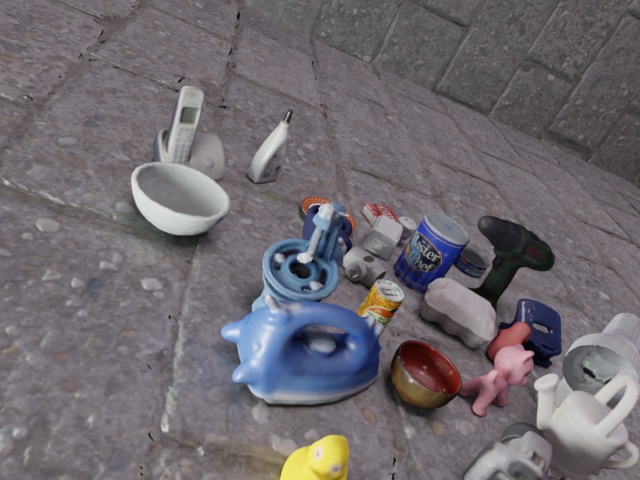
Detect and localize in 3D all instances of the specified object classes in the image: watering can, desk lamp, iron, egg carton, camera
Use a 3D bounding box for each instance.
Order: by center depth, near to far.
[{"bbox_3d":[0.004,0.140,0.795,0.259,0.141,0.118,10,33,-30],"label":"iron"},{"bbox_3d":[0.297,0.321,0.803,0.143,0.100,0.137,37,30,15],"label":"camera"},{"bbox_3d":[0.408,0.277,0.874,0.173,0.194,0.101,24,29,-7],"label":"watering can"},{"bbox_3d":[0.473,0.227,0.991,0.117,0.213,0.204,39,30,19],"label":"desk lamp"},{"bbox_3d":[0.268,0.138,1.105,0.150,0.069,0.107,31,29,4],"label":"egg carton"}]

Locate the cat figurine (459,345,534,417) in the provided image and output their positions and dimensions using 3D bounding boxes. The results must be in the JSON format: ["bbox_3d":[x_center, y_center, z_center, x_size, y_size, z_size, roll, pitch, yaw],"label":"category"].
[{"bbox_3d":[0.306,0.221,0.954,0.128,0.117,0.067,-5,43,-46],"label":"cat figurine"}]

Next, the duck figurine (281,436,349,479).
[{"bbox_3d":[0.006,0.259,0.662,0.077,0.086,0.105,37,30,15],"label":"duck figurine"}]

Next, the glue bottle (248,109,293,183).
[{"bbox_3d":[-0.094,-0.203,1.230,0.037,0.173,0.078,41,31,23],"label":"glue bottle"}]

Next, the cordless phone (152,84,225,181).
[{"bbox_3d":[-0.233,-0.202,1.092,0.148,0.185,0.094,-9,46,-48],"label":"cordless phone"}]

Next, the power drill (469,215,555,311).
[{"bbox_3d":[0.368,0.055,1.183,0.230,0.208,0.075,11,33,-29],"label":"power drill"}]

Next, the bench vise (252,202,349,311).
[{"bbox_3d":[-0.013,0.015,0.900,0.121,0.219,0.207,28,28,-1],"label":"bench vise"}]

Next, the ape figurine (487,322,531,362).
[{"bbox_3d":[0.363,0.193,1.078,0.076,0.092,0.077,13,32,-26],"label":"ape figurine"}]

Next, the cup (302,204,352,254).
[{"bbox_3d":[0.010,0.004,1.069,0.092,0.095,0.117,-2,41,-43],"label":"cup"}]

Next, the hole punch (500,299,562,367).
[{"bbox_3d":[0.435,0.186,1.153,0.109,0.091,0.101,22,29,-12],"label":"hole punch"}]

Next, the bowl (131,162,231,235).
[{"bbox_3d":[-0.241,-0.058,0.970,0.168,0.074,0.167,22,29,-13],"label":"bowl"}]
